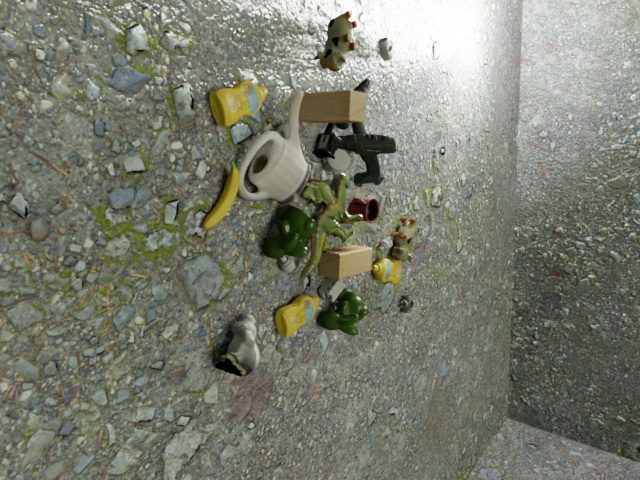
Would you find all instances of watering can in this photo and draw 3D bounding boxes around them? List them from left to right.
[{"bbox_3d":[-0.104,-0.246,1.508,0.349,0.105,0.221,-55,137,-5],"label":"watering can"}]

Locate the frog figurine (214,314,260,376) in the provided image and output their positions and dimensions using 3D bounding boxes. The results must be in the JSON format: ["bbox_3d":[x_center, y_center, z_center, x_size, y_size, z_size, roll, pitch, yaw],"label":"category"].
[{"bbox_3d":[-0.214,0.302,1.474,0.163,0.123,0.134,-58,171,-41],"label":"frog figurine"}]

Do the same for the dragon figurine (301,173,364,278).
[{"bbox_3d":[0.005,-0.087,1.734,0.240,0.121,0.418,57,49,-19],"label":"dragon figurine"}]
